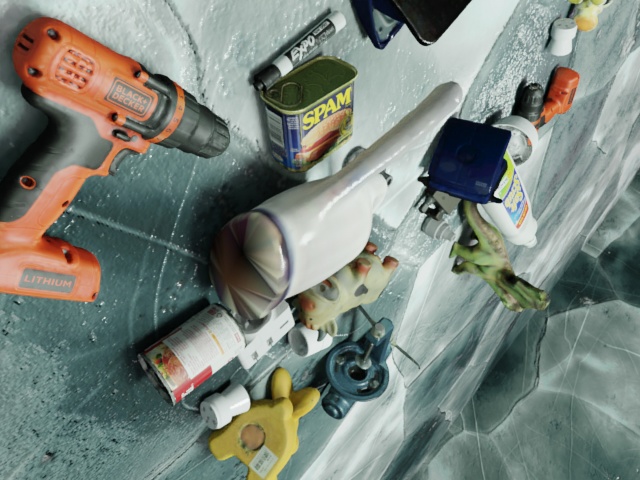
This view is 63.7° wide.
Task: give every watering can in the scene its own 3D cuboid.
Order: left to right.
[{"bbox_3d":[0.002,-0.028,0.563,0.227,0.105,0.340,-28,162,-40],"label":"watering can"}]

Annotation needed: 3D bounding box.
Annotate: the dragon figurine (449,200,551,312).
[{"bbox_3d":[0.413,0.055,1.151,0.123,0.246,0.403,-45,150,-8],"label":"dragon figurine"}]
